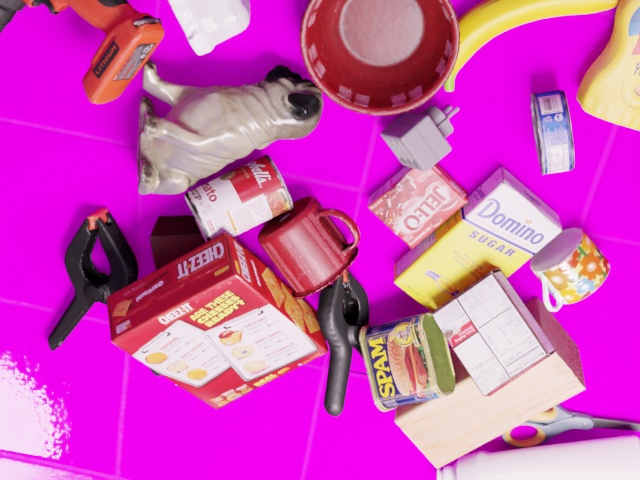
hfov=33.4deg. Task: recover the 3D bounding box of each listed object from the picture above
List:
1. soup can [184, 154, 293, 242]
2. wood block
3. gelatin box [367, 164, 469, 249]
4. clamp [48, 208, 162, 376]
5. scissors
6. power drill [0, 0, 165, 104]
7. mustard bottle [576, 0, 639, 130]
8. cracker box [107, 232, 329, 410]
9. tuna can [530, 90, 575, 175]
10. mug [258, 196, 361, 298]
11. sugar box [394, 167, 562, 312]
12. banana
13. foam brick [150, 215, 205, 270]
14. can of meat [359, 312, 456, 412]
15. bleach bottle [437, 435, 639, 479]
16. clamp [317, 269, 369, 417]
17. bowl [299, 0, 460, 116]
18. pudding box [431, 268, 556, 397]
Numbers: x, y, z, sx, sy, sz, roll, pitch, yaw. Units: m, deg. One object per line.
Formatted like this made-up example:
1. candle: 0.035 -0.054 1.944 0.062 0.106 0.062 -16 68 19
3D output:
1. soup can: -0.089 -0.043 1.172 0.102 0.068 0.068 -26 115 -8
2. wood block: 0.198 0.169 1.259 0.206 0.090 0.090 -34 109 22
3. gelatin box: 0.109 -0.044 1.188 0.073 0.030 0.089 42 115 -15
4. clamp: -0.251 0.066 1.279 0.165 0.036 0.210 16 117 15
5. scissors: 0.314 0.237 1.324 0.201 0.016 0.096 19 120 -3
6. power drill: -0.263 -0.229 1.088 0.187 0.057 0.185 46 117 5
7. mustard bottle: 0.335 -0.206 1.056 0.096 0.058 0.192 15 119 -9
8. cracker box: -0.112 0.097 1.213 0.164 0.072 0.213 -28 141 14
9. tuna can: 0.240 -0.112 1.104 0.034 0.086 0.086 -8 117 9
10. mug: -0.008 0.001 1.191 0.117 0.093 0.081 -25 109 38
11. sugar box: 0.175 0.010 1.200 0.093 0.048 0.176 37 118 -16
12. banana: 0.199 -0.223 1.079 0.198 0.037 0.069 -25 131 20
13. foam brick: -0.151 0.005 1.235 0.078 0.053 0.051 -2 118 9
14. can of meat: 0.102 0.138 1.220 0.084 0.057 0.102 -17 81 32
15. bleach bottle: 0.273 0.291 1.326 0.251 0.068 0.102 -8 149 18
16. clamp: 0.040 0.111 1.259 0.039 0.120 0.171 4 103 33
17. bowl: 0.062 -0.211 1.089 0.162 0.055 0.162 3 119 6
18. pudding box: 0.189 0.102 1.174 0.090 0.039 0.113 -37 79 20
